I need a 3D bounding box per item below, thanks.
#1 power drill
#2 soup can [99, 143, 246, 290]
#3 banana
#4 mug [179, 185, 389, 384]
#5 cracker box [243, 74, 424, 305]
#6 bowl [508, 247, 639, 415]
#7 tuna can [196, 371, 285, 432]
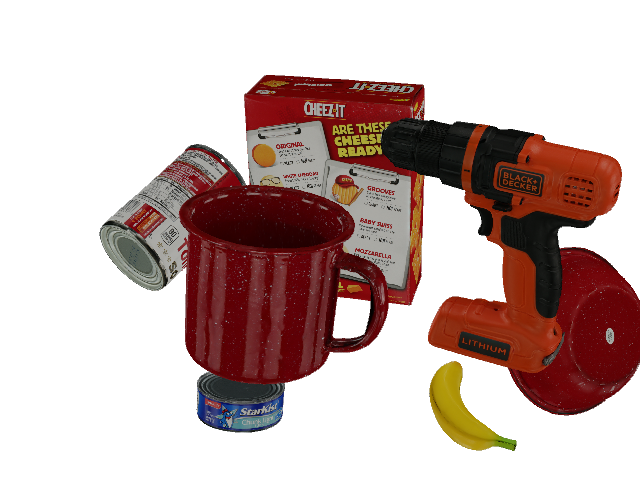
[{"bbox_3d":[0.129,0.001,0.830,0.185,0.188,0.057,15,32,24],"label":"power drill"},{"bbox_3d":[-0.113,-0.018,0.827,0.069,0.068,0.102,0,39,49],"label":"soup can"},{"bbox_3d":[0.166,0.199,1.278,0.069,0.037,0.198,10,21,-17],"label":"banana"},{"bbox_3d":[-0.020,0.026,0.573,0.117,0.081,0.093,12,24,15],"label":"mug"},{"bbox_3d":[0.017,-0.050,1.051,0.164,0.214,0.072,6,29,14],"label":"cracker box"},{"bbox_3d":[0.251,0.087,0.999,0.161,0.162,0.055,0,0,-27],"label":"bowl"},{"bbox_3d":[-0.078,0.155,1.037,0.086,0.034,0.086,3,15,-1],"label":"tuna can"}]
